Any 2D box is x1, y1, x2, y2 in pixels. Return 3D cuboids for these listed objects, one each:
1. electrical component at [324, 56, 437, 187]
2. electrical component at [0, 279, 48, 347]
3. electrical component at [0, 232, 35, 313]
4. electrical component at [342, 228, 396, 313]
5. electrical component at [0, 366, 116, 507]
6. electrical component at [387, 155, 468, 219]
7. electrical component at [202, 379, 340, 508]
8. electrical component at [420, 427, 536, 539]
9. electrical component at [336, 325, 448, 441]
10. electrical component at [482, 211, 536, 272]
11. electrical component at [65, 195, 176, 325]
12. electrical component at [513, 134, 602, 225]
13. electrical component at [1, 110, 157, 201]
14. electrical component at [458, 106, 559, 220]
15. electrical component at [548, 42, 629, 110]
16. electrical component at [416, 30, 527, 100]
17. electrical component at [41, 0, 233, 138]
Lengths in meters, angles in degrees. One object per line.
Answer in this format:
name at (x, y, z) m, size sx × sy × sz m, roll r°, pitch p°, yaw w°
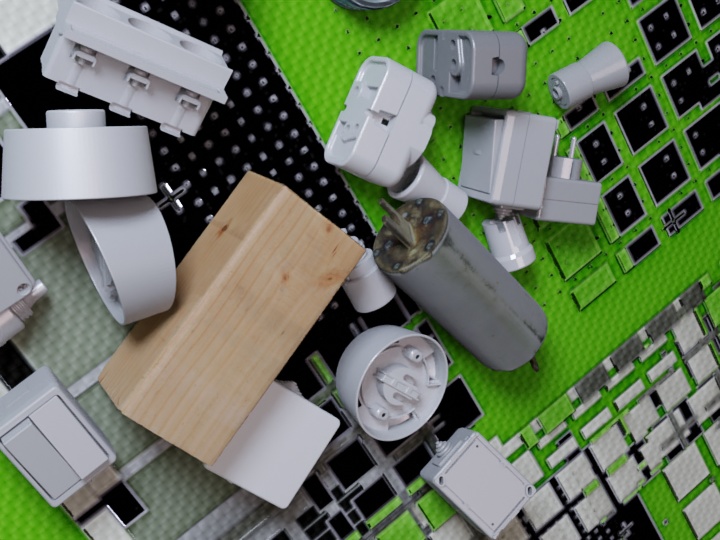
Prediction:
electrical component at (0.020, -0.120, 0.887) m, size 0.059 × 0.054 × 0.095 m, roll 23°, pitch 92°, yaw -28°
electrical component at (-0.260, 0.030, 0.800) m, size 0.061 × 0.035 × 0.035 m, roll -39°, pitch 116°, yaw -15°
electrical component at (-0.302, -0.005, 0.744) m, size 0.109 × 0.056 × 0.108 m, roll -36°, pitch 134°, yaw -14°
electrical component at (0.000, 0.000, 0.913) m, size 0.040 × 0.040 × 0.078 m, roll -35°, pitch 114°, yaw -14°
electrical component at (-0.233, 0.133, 0.823) m, size 0.062 × 0.061 × 0.096 m, roll -38°, pitch 115°, yaw -13°
electrical component at (0.061, -0.067, 0.927) m, size 0.065 × 0.044 × 0.044 m, roll 31°, pitch 88°, yaw -33°
electrical component at (-0.080, 0.138, 0.903) m, size 0.100 × 0.048 × 0.099 m, roll 35°, pitch 86°, yaw -28°
electrical component at (0.102, 0.191, 0.994) m, size 0.096 × 0.061 × 0.061 m, roll 44°, pitch 80°, yaw -6°
electrical component at (0.029, 0.097, 0.937) m, size 0.099 × 0.064 × 0.099 m, roll -6°, pitch 105°, yaw -24°
electrical component at (0.134, -0.026, 0.972) m, size 0.040 × 0.040 × 0.046 m, roll -26°, pitch 106°, yaw -18°
electrical component at (-0.178, -0.009, 0.795) m, size 0.064 × 0.099 × 0.099 m, roll -13°, pitch 108°, yaw -29°
electrical component at (0.180, -0.084, 0.975) m, size 0.066 × 0.047 × 0.076 m, roll 4°, pitch 101°, yaw -26°
electrical component at (-0.200, -0.083, 0.763) m, size 0.108 × 0.108 × 0.060 m, roll -5°, pitch 98°, yaw -24°
electrical component at (0.123, -0.092, 0.938) m, size 0.061 × 0.062 × 0.096 m, roll 5°, pitch 100°, yaw -26°
electrical component at (0.203, -0.172, 0.969) m, size 0.065 × 0.044 × 0.044 m, roll -28°, pitch 113°, yaw -12°
electrical component at (0.094, -0.170, 0.886) m, size 0.059 × 0.095 × 0.053 m, roll -5°, pitch 104°, yaw -25°
electrical component at (-0.164, -0.149, 0.782) m, size 0.121 × 0.078 × 0.063 m, roll 20°, pitch 112°, yaw -28°
